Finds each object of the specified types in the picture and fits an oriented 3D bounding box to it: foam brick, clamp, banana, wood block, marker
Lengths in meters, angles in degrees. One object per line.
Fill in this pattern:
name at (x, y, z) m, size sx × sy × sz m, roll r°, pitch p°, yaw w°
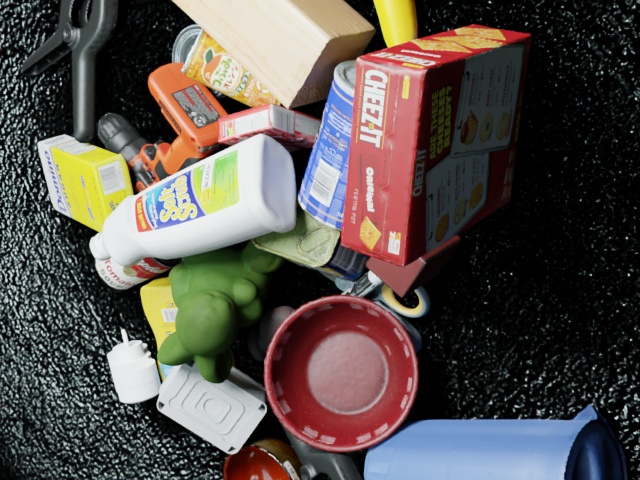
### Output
foam brick at (0.092, 0.012, 1.054) m, size 0.051 × 0.078 × 0.053 m, roll 42°, pitch 126°, yaw 15°
clamp at (-0.006, 0.257, 1.134) m, size 0.172 × 0.039 × 0.120 m, roll 34°, pitch 127°, yaw 52°
banana at (0.046, -0.262, 1.022) m, size 0.198 × 0.037 × 0.070 m, roll 56°, pitch 143°, yaw 8°
wood block at (-0.057, -0.236, 1.069) m, size 0.206 × 0.090 × 0.090 m, roll 45°, pitch 126°, yaw 16°
clamp at (-0.290, -0.242, 1.264) m, size 0.165 × 0.036 × 0.210 m, roll 39°, pitch 118°, yaw 35°
marker at (0.032, 0.062, 1.130) m, size 0.020 × 0.020 × 0.121 m, roll 54°, pitch 132°, yaw 8°

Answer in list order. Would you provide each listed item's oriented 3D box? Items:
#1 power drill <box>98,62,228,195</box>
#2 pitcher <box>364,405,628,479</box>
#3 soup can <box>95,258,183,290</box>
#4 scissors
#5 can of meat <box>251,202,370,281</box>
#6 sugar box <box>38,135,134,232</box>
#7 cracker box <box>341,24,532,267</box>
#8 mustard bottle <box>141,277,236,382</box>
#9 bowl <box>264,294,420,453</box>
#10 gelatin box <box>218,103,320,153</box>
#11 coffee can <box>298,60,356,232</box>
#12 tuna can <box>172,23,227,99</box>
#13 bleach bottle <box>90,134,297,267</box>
power drill at (-0.176, -0.112, 1.199) m, size 0.184 × 0.057 × 0.188 m, roll 50°, pitch 144°, yaw 12°
pitcher at (0.163, 0.246, 1.045) m, size 0.243 × 0.149 × 0.145 m, roll -5°, pitch 104°, yaw 40°
soup can at (-0.216, 0.015, 1.287) m, size 0.102 × 0.068 × 0.068 m, roll -23°, pitch 92°, yaw 39°
scissors at (0.042, 0.038, 1.138) m, size 0.202 × 0.016 × 0.096 m, roll 46°, pitch 130°, yaw 13°
can of meat at (-0.007, 0.001, 1.110) m, size 0.102 × 0.083 × 0.057 m, roll 18°, pitch 84°, yaw 31°
sugar box at (-0.280, -0.067, 1.280) m, size 0.177 × 0.048 × 0.093 m, roll 18°, pitch 123°, yaw 51°
cracker box at (0.103, -0.090, 0.923) m, size 0.072 × 0.213 × 0.164 m, roll 17°, pitch 115°, yaw 30°
mustard bottle at (-0.151, 0.139, 1.287) m, size 0.096 × 0.058 × 0.191 m, roll -6°, pitch 103°, yaw 21°
bowl at (0.025, 0.139, 1.119) m, size 0.162 × 0.055 × 0.162 m, roll -1°, pitch 84°, yaw 9°
gelatin box at (-0.050, -0.112, 1.107) m, size 0.073 × 0.089 × 0.030 m, roll -10°, pitch 77°, yaw 37°
coffee can at (0.045, -0.089, 1.037) m, size 0.103 × 0.102 × 0.140 m, roll 32°, pitch 122°, yaw 24°
tuna can at (-0.120, -0.195, 1.165) m, size 0.086 × 0.033 × 0.086 m, roll 13°, pitch 113°, yaw 32°
bleach bottle at (-0.142, -0.022, 1.112) m, size 0.251 × 0.068 × 0.102 m, roll -21°, pitch 55°, yaw 30°
